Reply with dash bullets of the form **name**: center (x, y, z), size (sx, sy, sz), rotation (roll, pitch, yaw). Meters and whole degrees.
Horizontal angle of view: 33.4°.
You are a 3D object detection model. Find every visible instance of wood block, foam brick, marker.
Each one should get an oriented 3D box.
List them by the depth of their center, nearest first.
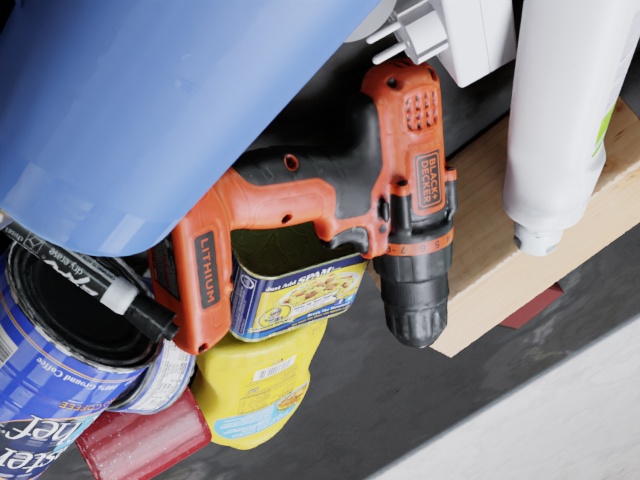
- **marker**: center (-0.125, 0.014, 0.558), size (0.020, 0.121, 0.020), rotation (-54, -178, 2)
- **wood block**: center (0.137, -0.018, 0.751), size (0.206, 0.090, 0.090), rotation (-38, 149, 13)
- **foam brick**: center (0.139, 0.023, 0.827), size (0.053, 0.078, 0.051), rotation (-43, 148, 25)

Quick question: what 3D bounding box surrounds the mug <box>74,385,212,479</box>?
- **mug**: center (-0.132, 0.113, 0.734), size (0.081, 0.093, 0.117), rotation (-29, 114, -12)

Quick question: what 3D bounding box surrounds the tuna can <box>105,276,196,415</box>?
- **tuna can**: center (-0.116, 0.064, 0.660), size (0.086, 0.086, 0.033), rotation (-45, 145, 24)

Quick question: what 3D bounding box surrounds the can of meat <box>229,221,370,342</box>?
- **can of meat**: center (-0.016, 0.017, 0.705), size (0.102, 0.057, 0.084), rotation (-16, 149, -23)

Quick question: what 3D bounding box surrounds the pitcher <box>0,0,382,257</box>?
- **pitcher**: center (-0.058, -0.110, 0.426), size (0.144, 0.149, 0.243), rotation (-15, 154, -53)

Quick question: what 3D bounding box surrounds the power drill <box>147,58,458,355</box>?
- **power drill**: center (-0.004, 0.001, 0.616), size (0.187, 0.057, 0.184), rotation (-19, 114, -27)

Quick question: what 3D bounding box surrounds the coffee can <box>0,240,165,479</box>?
- **coffee can**: center (-0.171, 0.075, 0.611), size (0.140, 0.103, 0.102), rotation (-45, 147, 24)

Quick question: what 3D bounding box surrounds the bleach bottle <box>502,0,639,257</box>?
- **bleach bottle**: center (0.140, -0.090, 0.593), size (0.102, 0.068, 0.251), rotation (-48, 152, -43)

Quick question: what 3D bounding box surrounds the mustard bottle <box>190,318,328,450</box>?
- **mustard bottle**: center (-0.052, 0.107, 0.808), size (0.096, 0.058, 0.192), rotation (-22, 149, -24)
